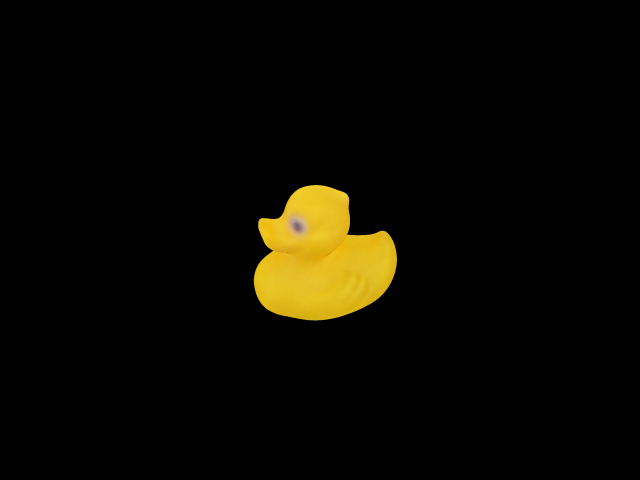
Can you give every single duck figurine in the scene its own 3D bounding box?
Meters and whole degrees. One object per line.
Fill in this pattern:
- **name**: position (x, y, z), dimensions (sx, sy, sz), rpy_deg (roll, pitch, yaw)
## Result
- **duck figurine**: position (0.004, 0.001, 0.400), dimensions (0.104, 0.086, 0.077), rpy_deg (-7, 39, -9)
